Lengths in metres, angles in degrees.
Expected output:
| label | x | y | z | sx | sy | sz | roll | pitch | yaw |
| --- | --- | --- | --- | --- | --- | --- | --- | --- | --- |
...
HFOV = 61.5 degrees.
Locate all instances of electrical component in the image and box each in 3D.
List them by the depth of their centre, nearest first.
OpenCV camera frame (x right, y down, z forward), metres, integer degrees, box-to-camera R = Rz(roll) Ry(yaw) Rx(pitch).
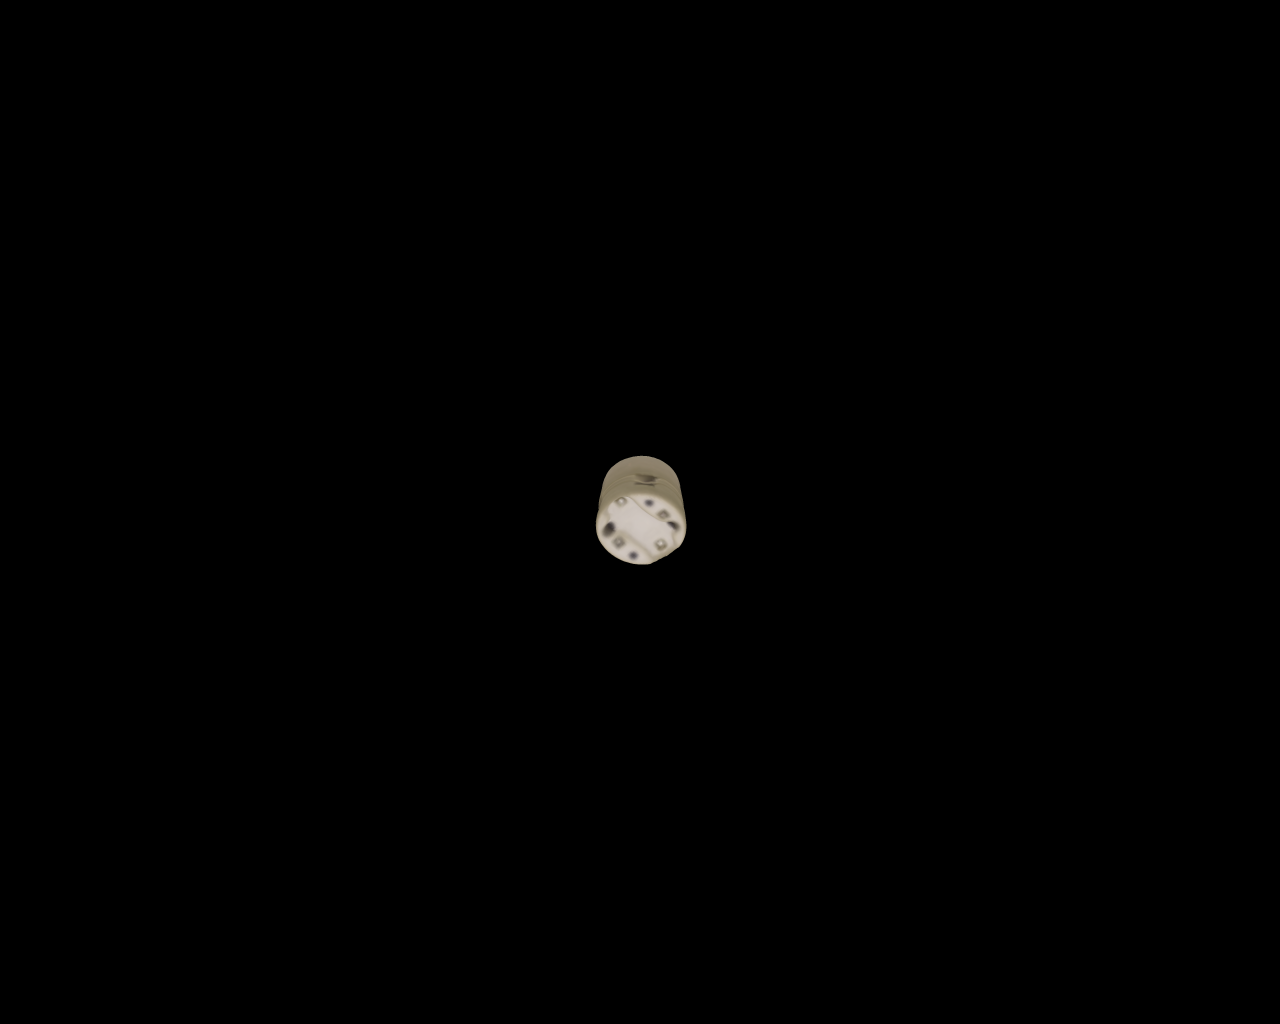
| label | x | y | z | sx | sy | sz | roll | pitch | yaw |
| --- | --- | --- | --- | --- | --- | --- | --- | --- | --- |
| electrical component | 0.001 | -0.003 | 0.650 | 0.055 | 0.055 | 0.047 | 0 | 35 | 0 |
